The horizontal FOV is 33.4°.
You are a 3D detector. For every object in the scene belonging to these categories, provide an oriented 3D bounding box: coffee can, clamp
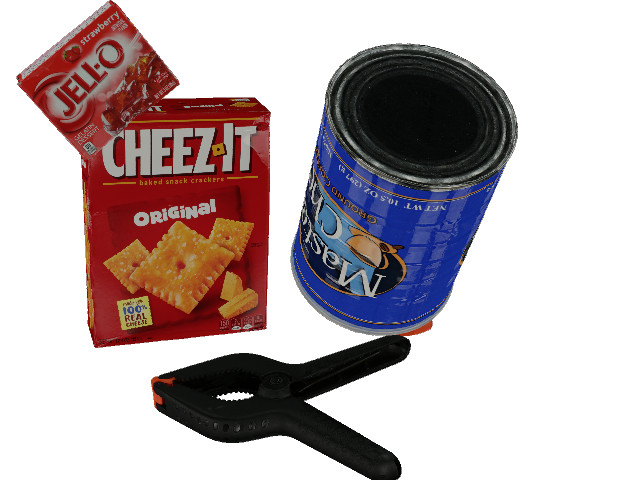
[{"bbox_3d":[0.042,-0.025,0.606,0.102,0.103,0.140,0,-36,-11],"label":"coffee can"},{"bbox_3d":[-0.027,0.119,0.845,0.210,0.036,0.164,5,30,13],"label":"clamp"}]

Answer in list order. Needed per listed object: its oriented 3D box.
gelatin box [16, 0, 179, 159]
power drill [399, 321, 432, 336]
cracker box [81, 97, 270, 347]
[{"bbox_3d":[-0.157,-0.113,0.754,0.089,0.073,0.030,-40,25,-1],"label":"gelatin box"},{"bbox_3d":[0.076,-0.014,0.942,0.057,0.188,0.185,-4,26,-25],"label":"power drill"},{"bbox_3d":[-0.130,-0.017,0.967,0.164,0.214,0.072,-4,19,-17],"label":"cracker box"}]
